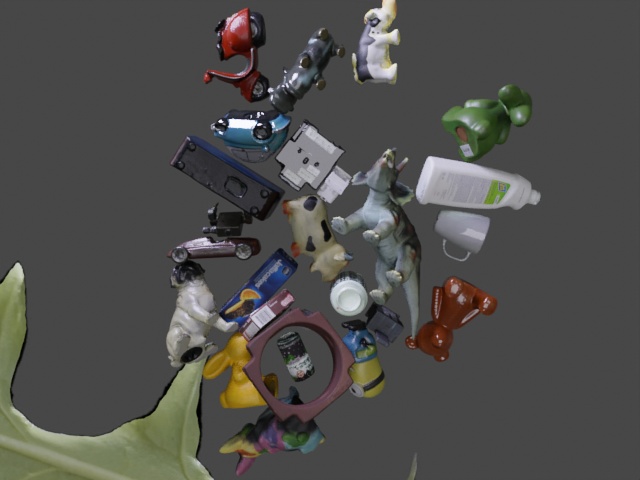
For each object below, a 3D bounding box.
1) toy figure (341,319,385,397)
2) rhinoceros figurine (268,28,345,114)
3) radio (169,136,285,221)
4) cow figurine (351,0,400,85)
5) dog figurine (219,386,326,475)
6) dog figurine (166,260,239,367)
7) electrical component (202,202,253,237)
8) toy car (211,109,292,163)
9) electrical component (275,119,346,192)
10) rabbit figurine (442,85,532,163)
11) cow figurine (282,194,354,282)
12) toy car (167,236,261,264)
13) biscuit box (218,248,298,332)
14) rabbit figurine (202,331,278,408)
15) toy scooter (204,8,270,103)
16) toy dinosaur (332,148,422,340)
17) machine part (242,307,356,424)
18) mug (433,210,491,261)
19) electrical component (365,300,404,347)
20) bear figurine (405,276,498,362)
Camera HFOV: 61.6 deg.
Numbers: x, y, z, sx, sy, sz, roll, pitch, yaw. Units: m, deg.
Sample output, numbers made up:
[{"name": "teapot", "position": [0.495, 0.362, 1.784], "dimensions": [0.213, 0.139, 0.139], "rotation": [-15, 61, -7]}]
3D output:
[{"name": "toy figure", "position": [0.097, 0.269, 1.211], "dimensions": [0.089, 0.082, 0.180], "rotation": [-7, 98, 4]}, {"name": "rhinoceros figurine", "position": [-0.033, -0.341, 1.082], "dimensions": [0.073, 0.112, 0.190], "rotation": [36, 87, -34]}, {"name": "radio", "position": [-0.188, -0.128, 1.113], "dimensions": [0.229, 0.131, 0.073], "rotation": [30, 98, -5]}, {"name": "cow figurine", "position": [0.113, -0.402, 1.088], "dimensions": [0.098, 0.068, 0.167], "rotation": [1, 100, 7]}, {"name": "dog figurine", "position": [-0.112, 0.446, 1.206], "dimensions": [0.219, 0.192, 0.108], "rotation": [-34, 105, -8]}, {"name": "dog figurine", "position": [-0.291, 0.154, 1.157], "dimensions": [0.172, 0.121, 0.191], "rotation": [-39, 56, -8]}, {"name": "electrical component", "position": [-0.199, -0.045, 1.165], "dimensions": [0.102, 0.078, 0.045], "rotation": [1, 125, 6]}, {"name": "toy car", "position": [-0.139, -0.211, 1.113], "dimensions": [0.162, 0.109, 0.102], "rotation": [3, 119, 10]}, {"name": "electrical component", "position": [-0.028, -0.171, 1.139], "dimensions": [0.115, 0.058, 0.134], "rotation": [39, 100, -4]}, {"name": "rabbit figurine", "position": [0.355, -0.256, 1.081], "dimensions": [0.170, 0.159, 0.121], "rotation": [-33, 89, -8]}, {"name": "cow figurine", "position": [-0.002, -0.004, 1.160], "dimensions": [0.127, 0.085, 0.194], "rotation": [-13, 96, 5]}, {"name": "toy car", "position": [-0.229, 0.018, 1.164], "dimensions": [0.202, 0.089, 0.053], "rotation": [-2, 101, 3]}, {"name": "biscuit box", "position": [-0.136, 0.109, 1.194], "dimensions": [0.063, 0.059, 0.202], "rotation": [42, 99, -7]}, {"name": "rabbit figurine", "position": [-0.175, 0.286, 1.219], "dimensions": [0.162, 0.122, 0.173], "rotation": [-6, 87, 12]}, {"name": "toy scooter", "position": [-0.175, -0.372, 1.096], "dimensions": [0.135, 0.075, 0.183], "rotation": [-2, 106, 3]}, {"name": "toy dinosaur", "position": [0.155, 0.000, 1.134], "dimensions": [0.192, 0.131, 0.404], "rotation": [-43, 122, -34]}, {"name": "machine part", "position": [-0.045, 0.260, 1.126], "dimensions": [0.201, 0.087, 0.201], "rotation": [-36, 86, -19]}, {"name": "mug", "position": [0.296, -0.015, 1.156], "dimensions": [0.107, 0.081, 0.109], "rotation": [23, 104, 8]}, {"name": "electrical component", "position": [0.140, 0.185, 1.173], "dimensions": [0.075, 0.119, 0.047], "rotation": [33, 101, -3]}, {"name": "bear figurine", "position": [0.276, 0.178, 1.167], "dimensions": [0.120, 0.132, 0.195], "rotation": [30, 94, -2]}]
